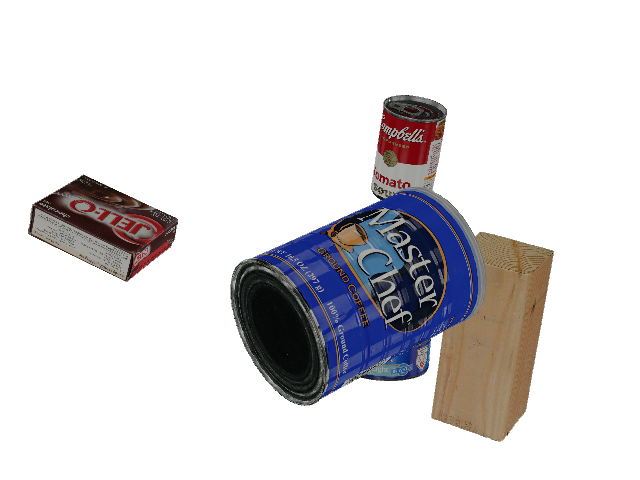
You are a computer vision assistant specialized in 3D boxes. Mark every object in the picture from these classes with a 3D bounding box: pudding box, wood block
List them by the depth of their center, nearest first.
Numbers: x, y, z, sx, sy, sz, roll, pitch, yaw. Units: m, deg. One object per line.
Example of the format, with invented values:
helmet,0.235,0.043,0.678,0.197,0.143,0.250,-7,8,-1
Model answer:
pudding box,-0.207,-0.013,1.019,0.113,0.039,0.090,23,27,11
wood block,0.194,0.108,1.210,0.090,0.206,0.090,16,24,25

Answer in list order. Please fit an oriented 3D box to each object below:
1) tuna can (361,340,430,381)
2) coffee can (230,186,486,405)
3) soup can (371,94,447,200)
tuna can,0.056,0.096,0.954,0.086,0.034,0.086,3,14,-1
coffee can,0.026,0.035,0.716,0.140,0.103,0.103,-24,13,-31
soup can,0.093,-0.096,1.144,0.068,0.102,0.068,6,29,-3
